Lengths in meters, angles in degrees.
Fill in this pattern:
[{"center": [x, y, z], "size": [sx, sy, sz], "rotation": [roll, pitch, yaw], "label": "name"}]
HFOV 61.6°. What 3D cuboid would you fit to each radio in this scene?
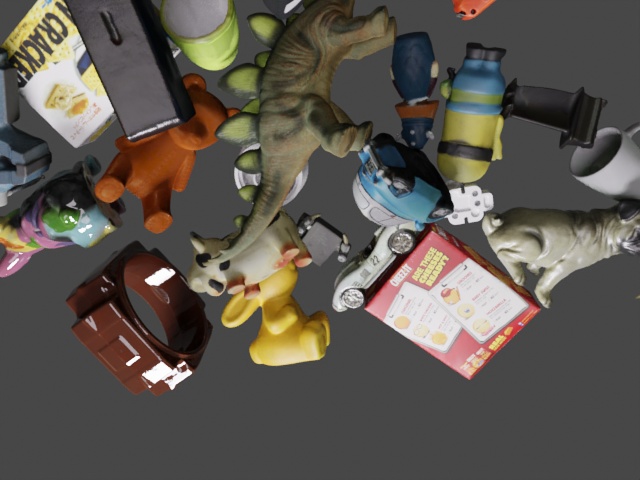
[{"center": [-0.225, -0.237, 0.628], "size": [0.073, 0.131, 0.229], "rotation": [-19, 106, 0], "label": "radio"}]

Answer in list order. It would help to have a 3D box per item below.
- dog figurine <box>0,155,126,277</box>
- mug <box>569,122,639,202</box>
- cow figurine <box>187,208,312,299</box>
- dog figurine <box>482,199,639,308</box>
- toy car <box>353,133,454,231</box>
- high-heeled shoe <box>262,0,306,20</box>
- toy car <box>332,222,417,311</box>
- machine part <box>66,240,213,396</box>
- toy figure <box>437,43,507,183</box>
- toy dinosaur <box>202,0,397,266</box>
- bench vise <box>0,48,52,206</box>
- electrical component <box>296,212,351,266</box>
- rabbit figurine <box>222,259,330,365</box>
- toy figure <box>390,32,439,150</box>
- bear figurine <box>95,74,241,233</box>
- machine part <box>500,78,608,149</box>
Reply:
[{"center": [-0.406, -0.021, 0.788], "size": [0.219, 0.192, 0.108], "rotation": [-30, 114, -1], "label": "dog figurine"}, {"center": [0.425, -0.104, 0.746], "size": [0.107, 0.081, 0.109], "rotation": [32, 112, -21], "label": "mug"}, {"center": [-0.120, 0.020, 0.802], "size": [0.195, 0.127, 0.085], "rotation": [-32, 150, 16], "label": "cow figurine"}, {"center": [0.347, -0.020, 0.744], "size": [0.172, 0.121, 0.190], "rotation": [32, 123, -28], "label": "dog figurine"}, {"center": [0.099, -0.065, 0.714], "size": [0.161, 0.109, 0.103], "rotation": [14, 134, -46], "label": "toy car"}, {"center": [0.025, -0.367, 0.637], "size": [0.086, 0.249, 0.145], "rotation": [42, 155, 24], "label": "high-heeled shoe"}, {"center": [0.081, 0.028, 0.822], "size": [0.056, 0.073, 0.201], "rotation": [37, 110, -9], "label": "toy car"}, {"center": [-0.261, 0.113, 0.812], "size": [0.087, 0.201, 0.201], "rotation": [-34, 106, 12], "label": "machine part"}, {"center": [0.201, -0.168, 0.725], "size": [0.082, 0.089, 0.180], "rotation": [29, 125, 40], "label": "toy figure"}, {"center": [-0.031, -0.169, 0.700], "size": [0.199, 0.105, 0.471], "rotation": [19, 92, 20], "label": "toy dinosaur"}, {"center": [-0.489, -0.159, 0.715], "size": [0.241, 0.129, 0.223], "rotation": [12, 127, 0], "label": "bench vise"}, {"center": [-0.001, -0.001, 0.832], "size": [0.102, 0.045, 0.078], "rotation": [41, 108, -12], "label": "electrical component"}, {"center": [-0.068, 0.105, 0.860], "size": [0.162, 0.122, 0.173], "rotation": [-7, 98, 17], "label": "rabbit figurine"}, {"center": [0.132, -0.200, 0.734], "size": [0.058, 0.064, 0.154], "rotation": [-21, 117, -24], "label": "toy figure"}, {"center": [-0.204, -0.124, 0.756], "size": [0.196, 0.132, 0.120], "rotation": [-33, 128, 20], "label": "bear figurine"}, {"center": [0.316, -0.175, 0.736], "size": [0.139, 0.039, 0.084], "rotation": [17, 96, 0], "label": "machine part"}]
